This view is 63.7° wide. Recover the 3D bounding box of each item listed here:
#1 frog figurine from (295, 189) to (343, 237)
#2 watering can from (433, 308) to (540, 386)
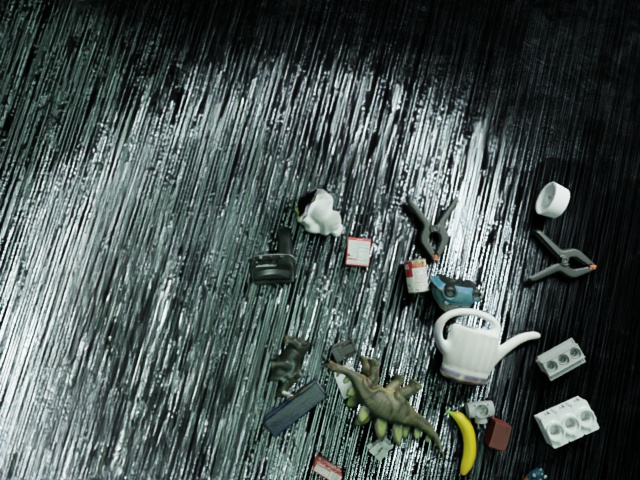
[{"bbox_3d":[0.005,-0.082,1.629,0.158,0.122,0.139,29,75,-33],"label":"frog figurine"},{"bbox_3d":[0.496,0.334,1.558,0.347,0.104,0.225,16,89,-11],"label":"watering can"}]
